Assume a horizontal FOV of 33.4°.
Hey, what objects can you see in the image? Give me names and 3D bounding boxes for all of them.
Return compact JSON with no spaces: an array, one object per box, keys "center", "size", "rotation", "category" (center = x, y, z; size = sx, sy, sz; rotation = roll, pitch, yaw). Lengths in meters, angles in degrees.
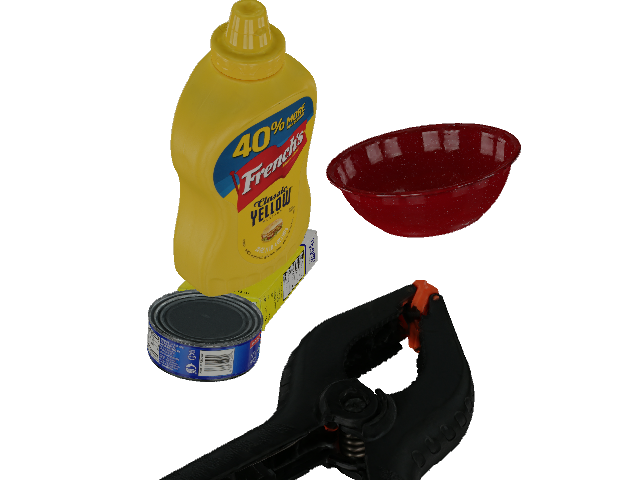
[{"center":[-0.044,-0.057,0.630],"size":[0.096,0.192,0.058],"rotation":[-33,57,-30],"category":"mustard bottle"},{"center":[-0.087,0.070,0.798],"size":[0.086,0.034,0.086],"rotation":[6,24,-3],"category":"tuna can"},{"center":[0.019,0.082,0.414],"size":[0.120,0.039,0.171],"rotation":[28,50,21],"category":"clamp"},{"center":[-0.073,0.034,1.138],"size":[0.093,0.048,0.176],"rotation":[7,28,17],"category":"sugar box"},{"center":[0.089,-0.046,0.892],"size":[0.162,0.055,0.162],"rotation":[-10,23,4],"category":"bowl"}]
